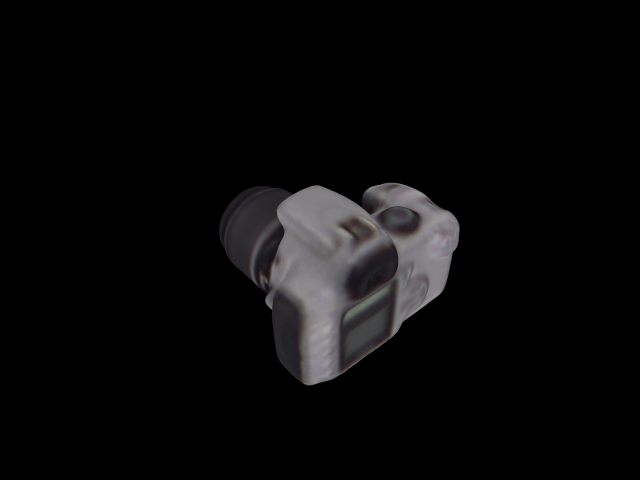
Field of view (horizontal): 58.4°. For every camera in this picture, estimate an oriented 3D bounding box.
[{"bbox_3d":[0.004,0.001,0.400,0.143,0.101,0.136,-30,49,-31],"label":"camera"}]
